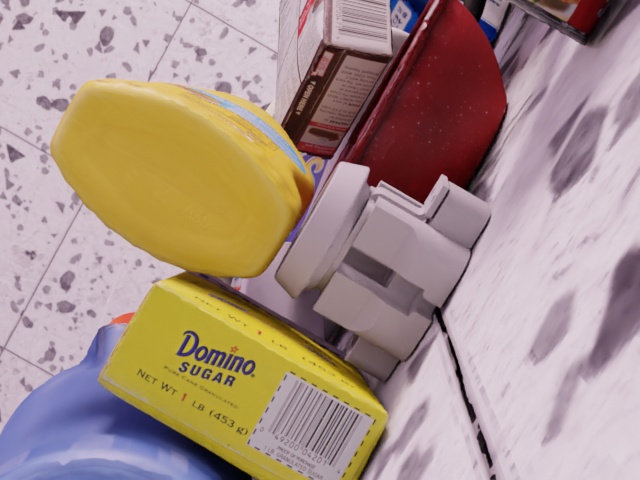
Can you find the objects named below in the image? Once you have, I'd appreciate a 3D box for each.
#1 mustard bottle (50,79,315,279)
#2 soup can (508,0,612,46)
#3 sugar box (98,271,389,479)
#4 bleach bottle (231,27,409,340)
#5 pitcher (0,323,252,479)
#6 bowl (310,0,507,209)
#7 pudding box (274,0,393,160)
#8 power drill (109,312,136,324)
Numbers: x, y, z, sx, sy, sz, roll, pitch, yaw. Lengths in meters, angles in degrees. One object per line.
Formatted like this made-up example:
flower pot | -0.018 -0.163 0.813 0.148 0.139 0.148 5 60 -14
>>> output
mustard bottle | -0.049 -0.035 0.484 0.058 0.096 0.191 -60 1 10
soup can | 0.094 -0.131 0.380 0.102 0.068 0.068 -59 3 17
sugar box | -0.029 0.051 0.437 0.048 0.093 0.176 -59 3 1
bleach bottle | -0.004 0.001 0.637 0.103 0.068 0.251 9 79 55
pitcher | -0.084 0.132 0.431 0.145 0.149 0.243 -45 4 -7
bowl | 0.043 -0.043 0.514 0.162 0.055 0.162 -60 3 4
pudding box | 0.006 -0.114 0.570 0.090 0.039 0.113 122 156 -53
power drill | -0.124 0.151 0.679 0.184 0.057 0.188 -137 59 -75
